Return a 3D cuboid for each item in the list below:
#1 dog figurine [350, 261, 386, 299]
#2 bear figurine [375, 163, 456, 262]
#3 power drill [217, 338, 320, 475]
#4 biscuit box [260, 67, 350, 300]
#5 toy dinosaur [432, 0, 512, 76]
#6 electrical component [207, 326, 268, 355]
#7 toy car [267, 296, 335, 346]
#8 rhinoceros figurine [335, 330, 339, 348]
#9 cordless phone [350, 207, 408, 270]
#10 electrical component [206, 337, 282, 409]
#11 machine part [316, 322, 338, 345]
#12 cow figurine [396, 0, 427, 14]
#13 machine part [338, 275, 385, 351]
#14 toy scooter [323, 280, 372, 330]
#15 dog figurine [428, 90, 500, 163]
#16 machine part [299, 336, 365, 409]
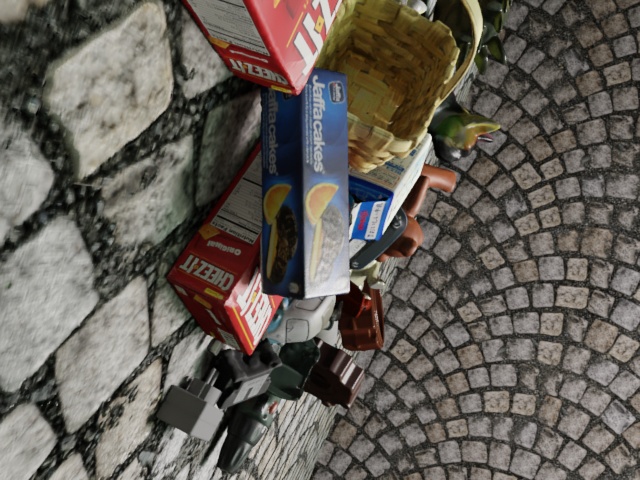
[{"bbox_3d":[0.064,0.020,1.089,0.172,0.121,0.190,-30,-140,43],"label":"dog figurine"},{"bbox_3d":[0.173,-0.046,1.009,0.120,0.132,0.196,-23,-122,52],"label":"bear figurine"},{"bbox_3d":[-0.077,0.236,0.826,0.232,0.086,0.207,-61,176,-37],"label":"power drill"},{"bbox_3d":[-0.014,-0.050,0.485,0.063,0.059,0.202,-4,93,-43],"label":"biscuit box"},{"bbox_3d":[0.250,-0.391,0.951,0.472,0.105,0.198,-97,-178,-72],"label":"toy dinosaur"},{"bbox_3d":[-0.092,0.100,0.638,0.094,0.063,0.021,-60,165,-25],"label":"electrical component"},{"bbox_3d":[-0.033,0.085,0.735,0.162,0.103,0.109,-42,155,-35],"label":"toy car"},{"bbox_3d":[0.002,0.253,1.248,0.112,0.073,0.190,31,81,-78],"label":"rhinoceros figurine"},{"bbox_3d":[0.067,-0.050,0.982,0.146,0.088,0.184,-45,-148,20],"label":"cordless phone"},{"bbox_3d":[-0.106,0.181,0.693,0.075,0.048,0.119,-8,141,-41],"label":"electrical component"},{"bbox_3d":[-0.002,0.162,1.073,0.079,0.079,0.243,-61,164,-26],"label":"machine part"},{"bbox_3d":[0.111,-0.280,0.795,0.098,0.068,0.167,-61,163,-2],"label":"cow figurine"},{"bbox_3d":[0.092,0.144,1.205,0.201,0.087,0.201,49,35,-70],"label":"machine part"},{"bbox_3d":[0.010,0.100,0.886,0.184,0.135,0.075,-41,153,-59],"label":"toy scooter"},{"bbox_3d":[0.206,-0.238,0.917,0.191,0.219,0.108,-65,170,-5],"label":"dog figurine"},{"bbox_3d":[0.003,0.262,1.066,0.056,0.179,0.179,-53,161,-35],"label":"machine part"}]
